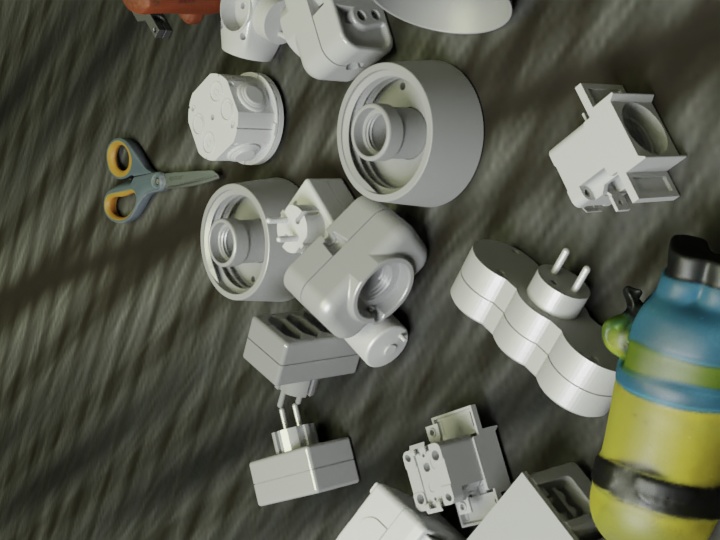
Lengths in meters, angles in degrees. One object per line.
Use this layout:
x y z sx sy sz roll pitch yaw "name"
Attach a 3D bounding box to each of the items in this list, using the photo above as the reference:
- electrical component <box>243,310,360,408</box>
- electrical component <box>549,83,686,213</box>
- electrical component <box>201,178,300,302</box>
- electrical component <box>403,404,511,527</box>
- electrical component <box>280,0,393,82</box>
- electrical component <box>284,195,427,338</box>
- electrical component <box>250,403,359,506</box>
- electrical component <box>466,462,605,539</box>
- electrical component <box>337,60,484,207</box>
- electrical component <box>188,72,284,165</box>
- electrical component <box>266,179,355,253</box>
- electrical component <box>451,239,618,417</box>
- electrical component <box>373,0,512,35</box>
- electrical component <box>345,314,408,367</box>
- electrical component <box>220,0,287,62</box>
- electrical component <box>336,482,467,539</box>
-0.048 0.076 0.857 0.047 0.083 0.075 35 118 40 "electrical component"
0.153 -0.071 0.654 0.064 0.042 0.081 -40 64 44 "electrical component"
-0.093 -0.024 0.914 0.108 0.060 0.108 6 98 47 "electrical component"
0.067 0.140 0.751 0.042 0.064 0.081 -29 73 46 "electrical component"
-0.022 -0.196 0.825 0.059 0.054 0.095 -29 72 45 "electrical component"
0.000 0.000 0.793 0.095 0.053 0.059 -45 52 -4 "electrical component"
-0.051 0.149 0.893 0.083 0.047 0.075 -25 76 46 "electrical component"
0.110 0.227 0.713 0.105 0.060 0.186 53 129 30 "electrical component"
0.029 -0.098 0.774 0.108 0.060 0.108 6 98 47 "electrical component"
-0.107 -0.131 0.926 0.080 0.051 0.080 6 98 47 "electrical component"
-0.039 -0.033 0.841 0.047 0.077 0.065 -52 57 37 "electrical component"
0.123 0.021 0.688 0.138 0.052 0.073 46 125 34 "electrical component"
0.053 -0.199 0.714 0.099 0.099 0.064 4 90 47 "electrical component"
0.003 0.040 0.829 0.078 0.040 0.040 46 125 36 "electrical component"
-0.076 -0.210 0.891 0.079 0.044 0.077 34 118 40 "electrical component"
0.036 0.203 0.774 0.061 0.096 0.061 38 91 39 "electrical component"
